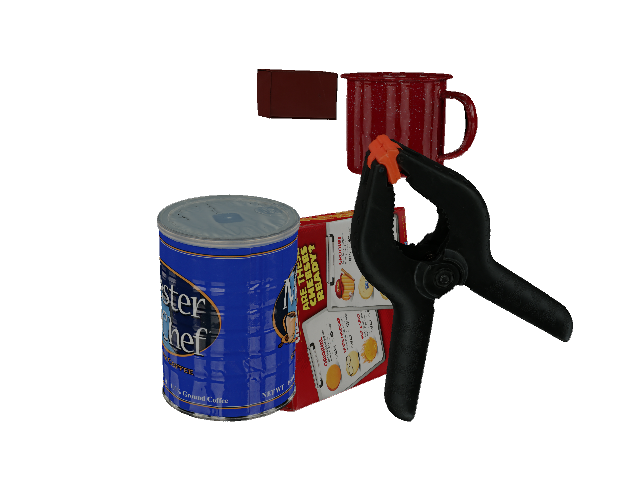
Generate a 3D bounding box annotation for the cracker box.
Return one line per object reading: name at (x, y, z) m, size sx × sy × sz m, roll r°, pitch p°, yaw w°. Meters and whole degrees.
cracker box at (0.007, 0.058, 1.031) m, size 0.072 × 0.164 × 0.213 m, roll -1°, pitch 6°, yaw 37°

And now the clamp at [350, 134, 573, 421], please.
clamp at (0.059, 0.024, 0.606) m, size 0.120 × 0.171 × 0.039 m, roll -37°, pitch 22°, yaw -2°

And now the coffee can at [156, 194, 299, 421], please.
coffee can at (-0.068, 0.047, 0.791) m, size 0.103 × 0.140 × 0.103 m, roll 1°, pitch 20°, yaw -1°

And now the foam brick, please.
foam brick at (-0.026, -0.158, 1.156) m, size 0.078 × 0.051 × 0.053 m, roll -1°, pitch 11°, yaw -18°

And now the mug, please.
mug at (0.074, -0.096, 0.883) m, size 0.117 × 0.081 × 0.093 m, roll 5°, pitch 12°, yaw 25°
